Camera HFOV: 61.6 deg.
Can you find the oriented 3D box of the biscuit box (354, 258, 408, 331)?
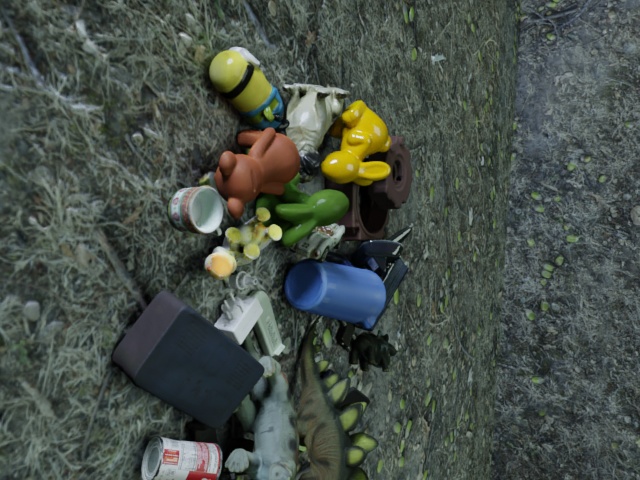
[{"bbox_3d":[0.145,0.132,1.373,0.062,0.059,0.202,49,65,-35],"label":"biscuit box"}]

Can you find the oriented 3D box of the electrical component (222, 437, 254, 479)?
[{"bbox_3d":[-0.142,0.407,0.989,0.102,0.045,0.078,40,60,-52],"label":"electrical component"}]

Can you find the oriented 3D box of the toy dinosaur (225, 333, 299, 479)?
[{"bbox_3d":[-0.089,0.343,0.956,0.192,0.131,0.405,72,12,-54],"label":"toy dinosaur"}]

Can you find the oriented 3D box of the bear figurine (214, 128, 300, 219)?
[{"bbox_3d":[-0.124,-0.115,0.913,0.196,0.132,0.120,-37,122,-46],"label":"bear figurine"}]

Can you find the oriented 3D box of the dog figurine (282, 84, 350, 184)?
[{"bbox_3d":[-0.015,-0.224,1.127,0.172,0.121,0.190,-23,126,-52],"label":"dog figurine"}]

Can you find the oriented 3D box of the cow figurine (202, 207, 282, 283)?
[{"bbox_3d":[-0.147,0.019,0.928,0.068,0.098,0.167,51,47,-3],"label":"cow figurine"}]

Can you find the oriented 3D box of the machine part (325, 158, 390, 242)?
[{"bbox_3d":[0.097,-0.099,1.309,0.201,0.087,0.201,-6,95,-58],"label":"machine part"}]

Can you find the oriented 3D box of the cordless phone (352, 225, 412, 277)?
[{"bbox_3d":[0.175,0.012,1.320,0.184,0.089,0.146,-37,170,-22],"label":"cordless phone"}]

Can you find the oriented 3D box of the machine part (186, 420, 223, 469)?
[{"bbox_3d":[-0.199,0.367,0.903,0.084,0.039,0.138,3,91,-53],"label":"machine part"}]

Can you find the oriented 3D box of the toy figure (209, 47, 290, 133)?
[{"bbox_3d":[-0.122,-0.255,0.950,0.180,0.082,0.089,57,44,-46],"label":"toy figure"}]

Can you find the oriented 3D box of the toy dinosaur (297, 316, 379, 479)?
[{"bbox_3d":[0.002,0.373,1.079,0.105,0.199,0.472,59,11,-57],"label":"toy dinosaur"}]

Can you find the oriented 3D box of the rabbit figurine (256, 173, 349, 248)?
[{"bbox_3d":[-0.035,-0.065,1.014,0.159,0.170,0.121,-45,128,-49],"label":"rabbit figurine"}]

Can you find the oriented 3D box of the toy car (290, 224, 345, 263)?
[{"bbox_3d":[-0.002,-0.003,1.130,0.202,0.074,0.056,-35,145,-68],"label":"toy car"}]

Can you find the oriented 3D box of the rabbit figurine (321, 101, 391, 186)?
[{"bbox_3d":[0.071,-0.184,1.163,0.162,0.122,0.173,44,63,-18],"label":"rabbit figurine"}]

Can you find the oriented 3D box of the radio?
[{"bbox_3d":[-0.197,0.192,0.833,0.131,0.073,0.229,-53,135,-15],"label":"radio"}]

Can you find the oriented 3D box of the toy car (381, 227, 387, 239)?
[{"bbox_3d":[0.156,0.054,1.447,0.089,0.053,0.202,-22,110,-59],"label":"toy car"}]

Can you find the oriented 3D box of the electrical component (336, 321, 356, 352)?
[{"bbox_3d":[0.063,0.232,1.332,0.063,0.021,0.093,-63,141,-33],"label":"electrical component"}]

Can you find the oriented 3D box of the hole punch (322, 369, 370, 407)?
[{"bbox_3d":[0.036,0.376,1.256,0.116,0.092,0.142,-46,141,-6],"label":"hole punch"}]

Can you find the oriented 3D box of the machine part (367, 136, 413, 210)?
[{"bbox_3d":[0.170,-0.160,1.289,0.179,0.056,0.179,-10,102,-58],"label":"machine part"}]

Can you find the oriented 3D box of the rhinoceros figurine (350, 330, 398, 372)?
[{"bbox_3d":[0.146,0.294,1.433,0.190,0.073,0.112,30,56,-53],"label":"rhinoceros figurine"}]
